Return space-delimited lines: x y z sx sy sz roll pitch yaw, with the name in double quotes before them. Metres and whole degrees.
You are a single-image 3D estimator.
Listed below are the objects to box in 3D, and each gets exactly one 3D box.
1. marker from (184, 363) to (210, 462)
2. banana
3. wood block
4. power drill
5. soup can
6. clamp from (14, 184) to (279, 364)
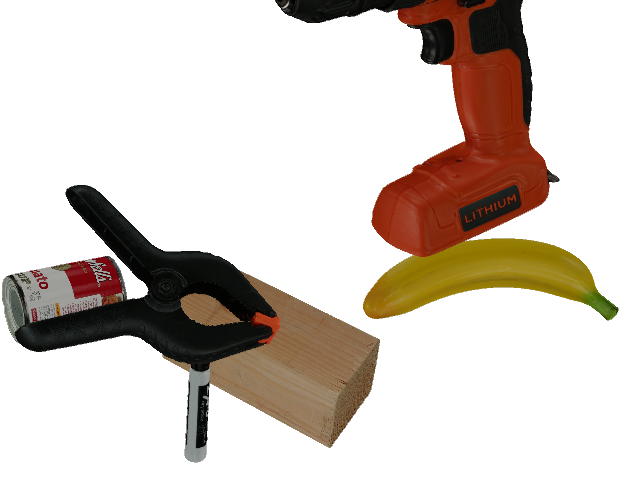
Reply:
"marker" -0.102 0.133 0.895 0.020 0.121 0.020 5 27 -3
"banana" 0.122 0.027 0.791 0.197 0.037 0.069 0 36 -13
"wood block" -0.053 0.111 1.096 0.206 0.090 0.090 26 48 19
"power drill" 0.061 -0.088 0.559 0.184 0.188 0.057 -22 37 -25
"soup can" -0.248 0.057 1.030 0.102 0.068 0.069 -12 6 -32
"clamp" -0.111 0.027 0.723 0.171 0.120 0.039 11 -19 -15
